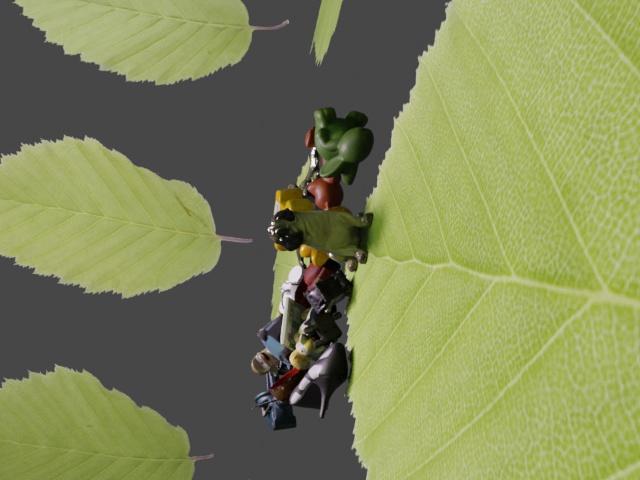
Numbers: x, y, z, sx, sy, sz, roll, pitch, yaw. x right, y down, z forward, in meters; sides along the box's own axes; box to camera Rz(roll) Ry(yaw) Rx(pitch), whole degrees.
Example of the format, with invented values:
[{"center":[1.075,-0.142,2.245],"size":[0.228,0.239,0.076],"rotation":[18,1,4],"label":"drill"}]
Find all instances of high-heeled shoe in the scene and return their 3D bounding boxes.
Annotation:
[{"center":[-0.002,0.271,1.088],"size":[0.249,0.086,0.145],"rotation":[158,125,-75],"label":"high-heeled shoe"}]

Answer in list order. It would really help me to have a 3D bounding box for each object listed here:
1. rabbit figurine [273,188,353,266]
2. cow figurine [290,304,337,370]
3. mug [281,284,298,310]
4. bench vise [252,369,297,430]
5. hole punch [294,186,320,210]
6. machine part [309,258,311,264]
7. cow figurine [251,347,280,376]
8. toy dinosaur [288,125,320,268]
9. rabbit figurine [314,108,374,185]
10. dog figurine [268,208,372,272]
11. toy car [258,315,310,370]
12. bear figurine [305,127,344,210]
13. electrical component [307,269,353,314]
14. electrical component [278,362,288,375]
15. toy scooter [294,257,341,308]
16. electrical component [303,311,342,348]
[{"center":[-0.008,-0.027,1.163],"size":[0.122,0.173,0.162],"rotation":[-151,61,-60],"label":"rabbit figurine"},{"center":[-0.009,0.197,1.155],"size":[0.098,0.068,0.167],"rotation":[-53,10,40],"label":"cow figurine"},{"center":[-0.045,0.167,1.395],"size":[0.081,0.110,0.107],"rotation":[165,101,-81],"label":"mug"},{"center":[-0.130,0.431,1.545],"size":[0.223,0.129,0.241],"rotation":[90,168,-57],"label":"bench vise"},{"center":[-0.004,-0.100,1.447],"size":[0.142,0.092,0.116],"rotation":[53,-167,-80],"label":"hole punch"},{"center":[-0.009,0.048,1.489],"size":[0.139,0.039,0.084],"rotation":[118,164,-68],"label":"machine part"},{"center":[-0.111,0.295,1.480],"size":[0.195,0.086,0.127],"rotation":[-40,-22,-26],"label":"cow figurine"},{"center":[-0.031,-0.116,1.617],"size":[0.199,0.105,0.470],"rotation":[-145,56,-72],"label":"toy dinosaur"},{"center":[0.049,-0.203,1.150],"size":[0.170,0.121,0.159],"rotation":[39,113,63],"label":"rabbit figurine"},{"center":[-0.010,-0.013,1.063],"size":[0.172,0.191,0.121],"rotation":[122,156,-72],"label":"dog figurine"},{"center":[-0.078,0.270,1.363],"size":[0.109,0.162,0.102],"rotation":[-41,-42,-34],"label":"toy car"},{"center":[0.010,-0.165,1.322],"size":[0.120,0.132,0.195],"rotation":[-73,2,-70],"label":"bear figurine"},{"center":[0.013,0.116,1.118],"size":[0.048,0.075,0.119],"rotation":[53,148,17],"label":"electrical component"},{"center":[-0.111,0.365,1.737],"size":[0.115,0.058,0.134],"rotation":[122,156,-63],"label":"electrical component"},{"center":[-0.014,0.107,1.263],"size":[0.135,0.075,0.184],"rotation":[-61,5,-11],"label":"toy scooter"},{"center":[0.015,0.183,1.106],"size":[0.063,0.094,0.021],"rotation":[54,145,21],"label":"electrical component"}]
